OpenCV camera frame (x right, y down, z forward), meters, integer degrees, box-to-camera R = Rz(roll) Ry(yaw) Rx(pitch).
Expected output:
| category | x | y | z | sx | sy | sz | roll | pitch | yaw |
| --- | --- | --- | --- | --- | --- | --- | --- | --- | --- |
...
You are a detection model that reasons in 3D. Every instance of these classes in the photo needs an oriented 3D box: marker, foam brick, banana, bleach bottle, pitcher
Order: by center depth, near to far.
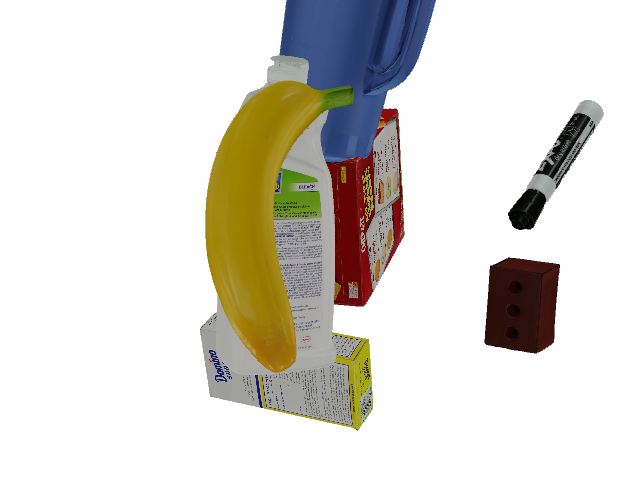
| category | x | y | z | sx | sy | sz | roll | pitch | yaw |
| --- | --- | --- | --- | --- | --- | --- | --- | --- | --- |
| banana | -0.030 | -0.023 | 0.591 | 0.069 | 0.197 | 0.037 | 10 | -32 | 4 |
| marker | 0.161 | -0.051 | 0.729 | 0.020 | 0.020 | 0.121 | 0 | 44 | 47 |
| bleach bottle | -0.028 | -0.020 | 0.851 | 0.102 | 0.251 | 0.068 | -3 | 21 | -25 |
| foam brick | 0.187 | 0.060 | 0.990 | 0.053 | 0.078 | 0.051 | 8 | 14 | 29 |
| pitcher | 0.028 | -0.202 | 1.063 | 0.145 | 0.243 | 0.149 | 11 | 19 | -1 |

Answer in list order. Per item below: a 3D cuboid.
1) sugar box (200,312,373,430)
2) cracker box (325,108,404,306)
| category | x | y | z | sx | sy | sz | roll | pitch | yaw |
| --- | --- | --- | --- | --- | --- | --- | --- | --- | --- |
| sugar box | -0.035 | 0.133 | 1.110 | 0.176 | 0.093 | 0.048 | 11 | 33 | 24 |
| cracker box | 0.038 | -0.044 | 1.196 | 0.072 | 0.164 | 0.213 | 2 | 21 | 16 |
